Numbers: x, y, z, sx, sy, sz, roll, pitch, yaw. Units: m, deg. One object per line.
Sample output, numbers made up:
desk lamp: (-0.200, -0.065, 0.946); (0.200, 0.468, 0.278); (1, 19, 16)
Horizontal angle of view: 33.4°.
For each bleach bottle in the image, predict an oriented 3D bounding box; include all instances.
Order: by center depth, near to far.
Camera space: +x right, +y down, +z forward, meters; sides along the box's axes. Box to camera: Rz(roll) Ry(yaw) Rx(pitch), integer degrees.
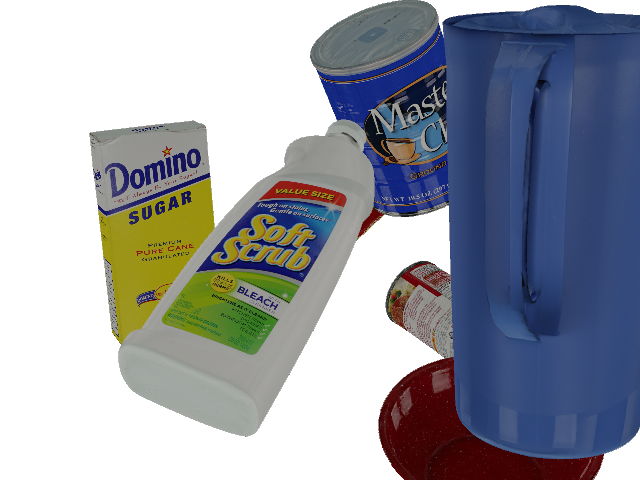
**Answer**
bleach bottle: (-0.034, 0.007, 0.733); (0.102, 0.250, 0.068); (21, -36, 10)

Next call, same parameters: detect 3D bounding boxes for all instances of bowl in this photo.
bowl: (0.123, 0.156, 0.784); (0.162, 0.055, 0.162); (-1, 35, 0)

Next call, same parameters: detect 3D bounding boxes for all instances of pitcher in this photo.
pitcher: (0.127, -0.004, 0.588); (0.149, 0.243, 0.145); (-6, 17, -18)

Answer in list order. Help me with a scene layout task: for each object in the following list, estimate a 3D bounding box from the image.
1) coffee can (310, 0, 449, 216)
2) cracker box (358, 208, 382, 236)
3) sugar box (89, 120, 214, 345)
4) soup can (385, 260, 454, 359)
coffee can: (0.063, -0.105, 0.852); (0.103, 0.140, 0.103); (-17, 32, 11)
cracker box: (-0.024, 0.013, 1.260); (0.214, 0.072, 0.164); (-43, -2, 30)
sugar box: (-0.137, -0.007, 0.898); (0.093, 0.176, 0.048); (-10, 18, -21)
soup can: (0.118, 0.070, 0.982); (0.068, 0.068, 0.102); (0, 24, -39)
